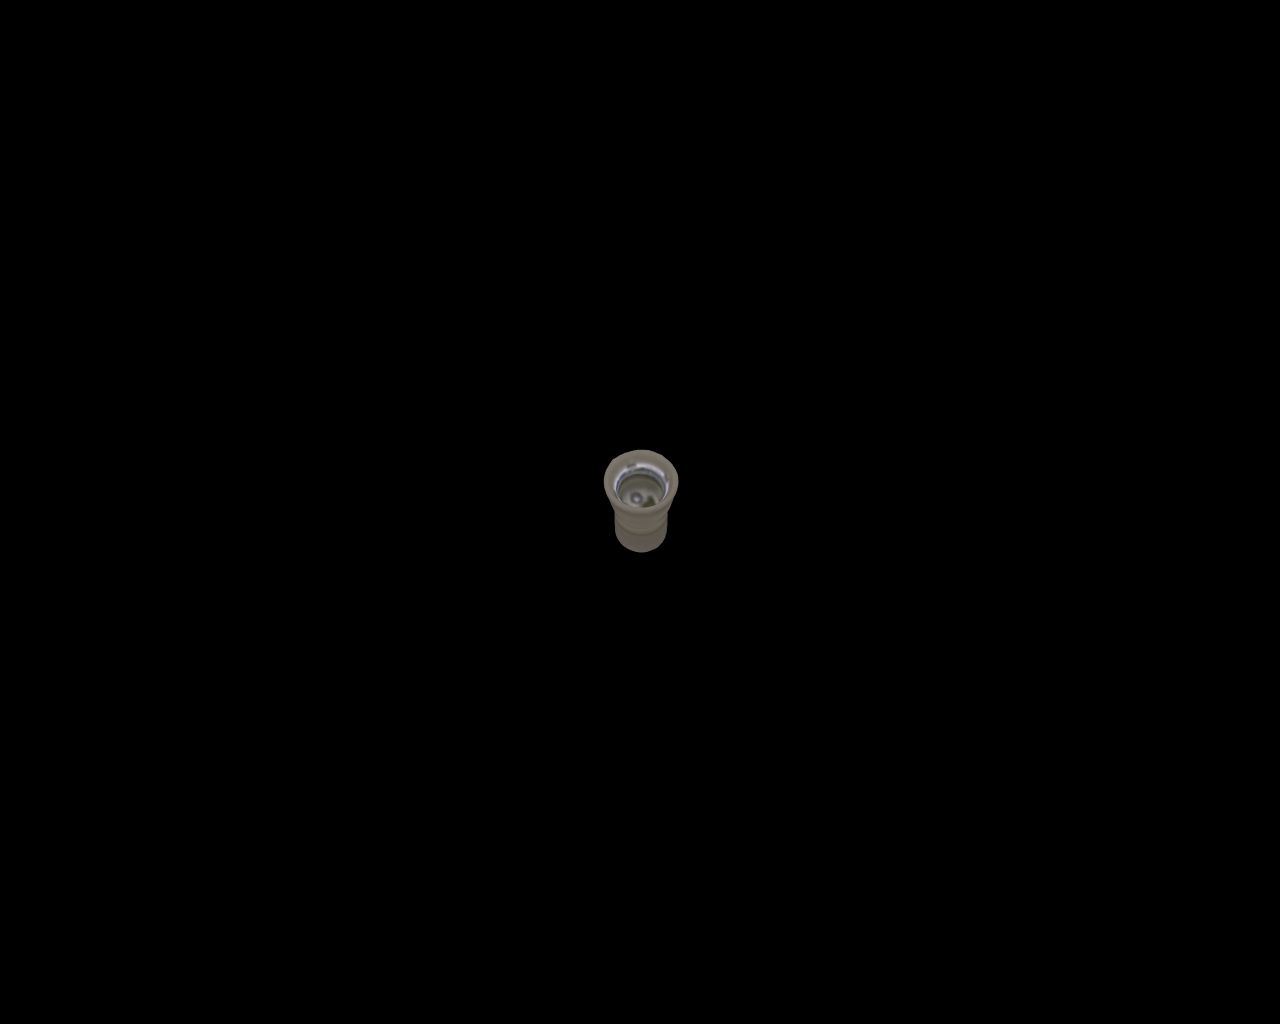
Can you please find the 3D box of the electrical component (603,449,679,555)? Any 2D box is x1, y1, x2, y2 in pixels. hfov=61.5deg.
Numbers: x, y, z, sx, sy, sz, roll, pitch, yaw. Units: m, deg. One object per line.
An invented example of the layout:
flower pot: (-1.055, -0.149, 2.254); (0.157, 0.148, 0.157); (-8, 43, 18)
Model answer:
electrical component: (0.001, -0.003, 0.650); (0.044, 0.044, 0.065); (0, -31, 0)
